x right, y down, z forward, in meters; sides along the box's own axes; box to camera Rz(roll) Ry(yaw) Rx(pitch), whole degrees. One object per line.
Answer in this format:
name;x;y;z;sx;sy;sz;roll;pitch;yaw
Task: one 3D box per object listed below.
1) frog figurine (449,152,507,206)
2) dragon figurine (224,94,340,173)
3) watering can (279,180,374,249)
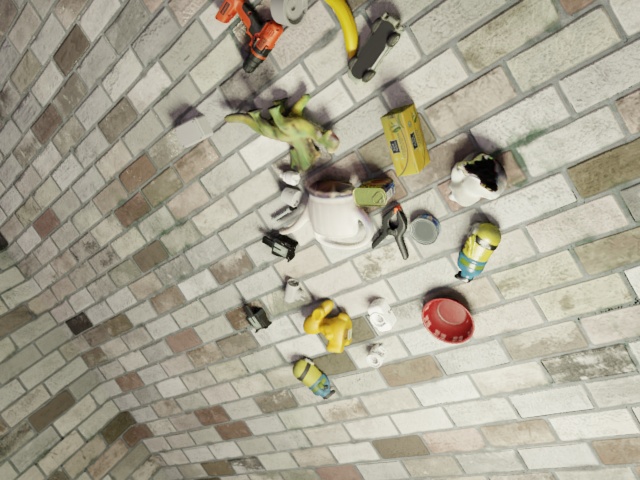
frog figurine;0.406;-0.149;1.340;0.138;0.124;0.157;23;161;10
dragon figurine;-0.105;-0.306;1.563;0.409;0.124;0.239;0;123;41
watering can;0.005;-0.081;1.600;0.348;0.106;0.220;8;117;29
